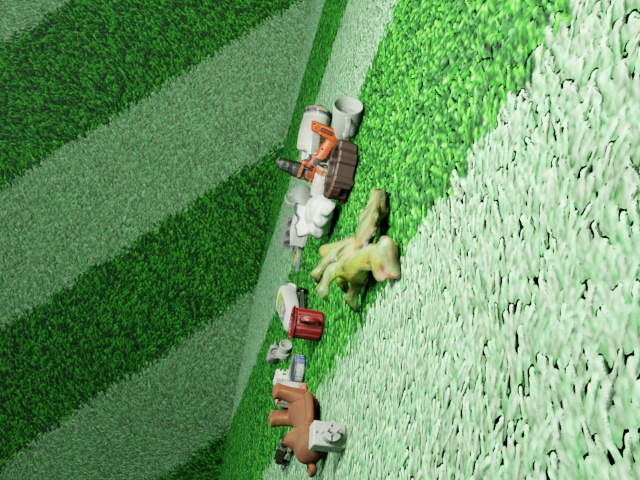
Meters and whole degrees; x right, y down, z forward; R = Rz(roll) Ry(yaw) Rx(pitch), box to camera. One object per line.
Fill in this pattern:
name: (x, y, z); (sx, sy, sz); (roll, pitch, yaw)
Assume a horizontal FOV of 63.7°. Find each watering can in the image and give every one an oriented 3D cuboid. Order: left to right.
watering can: (-0.018, -0.368, 1.812); (0.348, 0.104, 0.224); (-157, 78, -79)

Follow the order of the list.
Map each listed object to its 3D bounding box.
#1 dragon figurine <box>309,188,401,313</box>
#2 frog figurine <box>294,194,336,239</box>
dragon figurine: (0.080, 0.002, 1.076); (0.240, 0.121, 0.417); (-58, 19, 14)
frog figurine: (0.004, -0.074, 1.478); (0.157, 0.121, 0.140); (-26, 36, 44)
